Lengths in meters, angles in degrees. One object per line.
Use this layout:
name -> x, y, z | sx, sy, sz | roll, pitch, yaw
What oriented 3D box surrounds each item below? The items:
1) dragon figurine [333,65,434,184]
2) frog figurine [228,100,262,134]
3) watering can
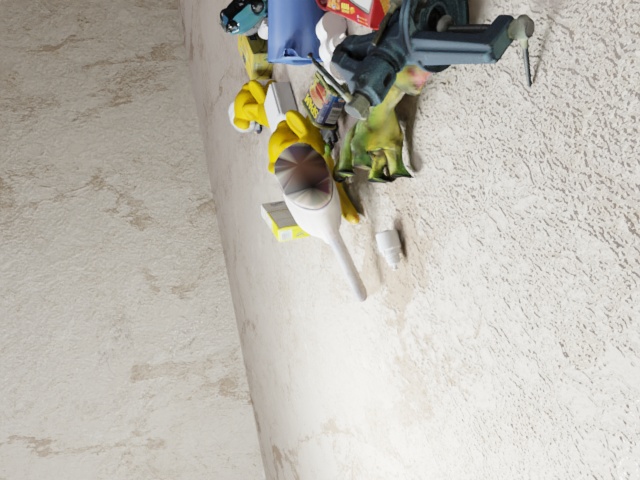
dragon figurine -> 0.082, -0.222, 0.885 | 0.411, 0.122, 0.242 | -169, 80, -73
frog figurine -> -0.240, -0.430, 1.672 | 0.157, 0.123, 0.140 | 100, 175, -70
watering can -> 0.003, -0.052, 1.029 | 0.353, 0.104, 0.220 | 60, 176, 26
